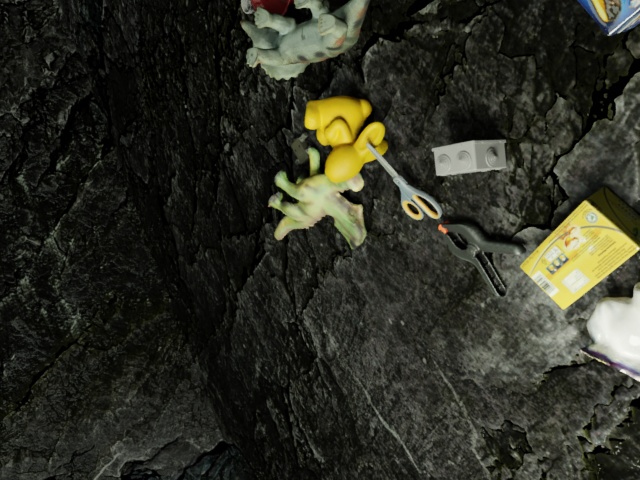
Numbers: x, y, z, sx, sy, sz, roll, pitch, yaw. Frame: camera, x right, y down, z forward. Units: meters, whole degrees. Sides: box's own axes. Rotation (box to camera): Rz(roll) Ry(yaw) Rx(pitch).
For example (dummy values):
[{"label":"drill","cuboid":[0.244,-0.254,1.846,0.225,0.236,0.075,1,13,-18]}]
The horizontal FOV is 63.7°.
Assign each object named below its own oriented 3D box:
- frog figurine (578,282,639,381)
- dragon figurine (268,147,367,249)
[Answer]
[{"label":"frog figurine","cuboid":[0.466,0.116,0.733,0.139,0.122,0.159,30,97,52]},{"label":"dragon figurine","cuboid":[0.004,-0.063,1.245,0.245,0.124,0.400,42,145,18]}]
